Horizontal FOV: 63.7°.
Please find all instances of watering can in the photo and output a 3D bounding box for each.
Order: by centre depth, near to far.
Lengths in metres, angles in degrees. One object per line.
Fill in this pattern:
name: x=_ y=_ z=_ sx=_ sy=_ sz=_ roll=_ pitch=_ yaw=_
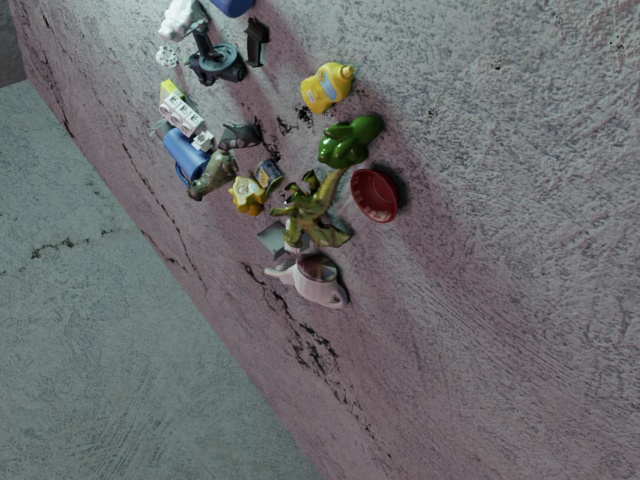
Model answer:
watering can: x=-0.055 y=0.133 z=1.842 sx=0.349 sy=0.106 sz=0.219 roll=24 pitch=141 yaw=16

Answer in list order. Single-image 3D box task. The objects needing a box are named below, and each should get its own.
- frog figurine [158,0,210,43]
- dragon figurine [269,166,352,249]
frog figurine: x=-0.435 y=-0.677 z=1.580 sx=0.139 sy=0.161 sz=0.120 roll=30 pitch=140 yaw=36
dragon figurine: x=0.005 y=-0.079 z=1.574 sx=0.406 sy=0.125 sz=0.240 roll=-24 pitch=118 yaw=39
